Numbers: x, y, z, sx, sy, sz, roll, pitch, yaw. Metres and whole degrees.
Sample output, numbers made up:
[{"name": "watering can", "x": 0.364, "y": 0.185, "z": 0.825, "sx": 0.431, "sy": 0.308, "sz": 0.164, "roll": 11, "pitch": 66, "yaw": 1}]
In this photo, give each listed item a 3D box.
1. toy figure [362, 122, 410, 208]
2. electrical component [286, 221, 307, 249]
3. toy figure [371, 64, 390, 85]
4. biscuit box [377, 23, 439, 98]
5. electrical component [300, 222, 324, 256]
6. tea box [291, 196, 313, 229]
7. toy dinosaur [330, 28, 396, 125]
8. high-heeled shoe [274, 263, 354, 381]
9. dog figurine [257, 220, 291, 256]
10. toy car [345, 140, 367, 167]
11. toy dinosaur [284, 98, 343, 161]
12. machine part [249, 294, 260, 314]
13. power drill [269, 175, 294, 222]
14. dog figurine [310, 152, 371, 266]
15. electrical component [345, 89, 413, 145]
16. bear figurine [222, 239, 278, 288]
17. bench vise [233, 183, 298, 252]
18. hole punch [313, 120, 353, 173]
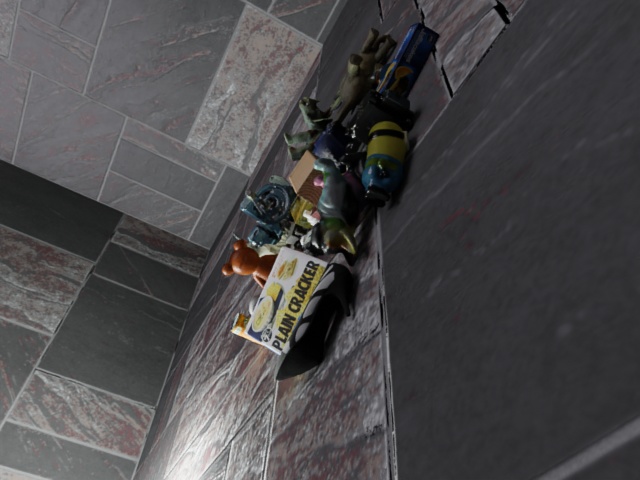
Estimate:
[{"name": "toy figure", "x": 0.128, "y": -0.157, "z": 1.072, "sx": 0.082, "sy": 0.089, "sz": 0.180, "roll": -19, "pitch": 44, "yaw": 52}, {"name": "electrical component", "x": -0.068, "y": -0.015, "z": 1.584, "sx": 0.102, "sy": 0.045, "sz": 0.078, "roll": -46, "pitch": 23, "yaw": 52}, {"name": "toy figure", "x": 0.174, "y": -0.425, "z": 1.395, "sx": 0.154, "sy": 0.064, "sz": 0.057, "roll": -111, "pitch": 11, "yaw": -75}, {"name": "biscuit box", "x": 0.200, "y": -0.404, "z": 1.267, "sx": 0.202, "sy": 0.063, "sz": 0.059, "roll": -63, "pitch": 17, "yaw": 9}, {"name": "electrical component", "x": -0.003, "y": -0.004, "z": 1.346, "sx": 0.119, "sy": 0.048, "sz": 0.075, "roll": -31, "pitch": 37, "yaw": 63}, {"name": "tea box", "x": -0.031, "y": -0.097, "z": 1.545, "sx": 0.098, "sy": 0.068, "sz": 0.170, "roll": -64, "pitch": 16, "yaw": 13}, {"name": "toy dinosaur", "x": 0.108, "y": -0.453, "z": 1.560, "sx": 0.471, "sy": 0.105, "sz": 0.198, "roll": -60, "pitch": 3, "yaw": -32}, {"name": "high-heeled shoe", "x": -0.023, "y": 0.157, "z": 1.067, "sx": 0.248, "sy": 0.086, "sz": 0.145, "roll": -44, "pitch": 36, "yaw": 17}, {"name": "dog figurine", "x": -0.157, "y": 0.028, "z": 1.756, "sx": 0.190, "sy": 0.121, "sz": 0.172, "roll": -53, "pitch": 16, "yaw": -12}, {"name": "toy car", "x": 0.111, "y": -0.240, "z": 1.293, "sx": 0.201, "sy": 0.056, "sz": 0.073, "roll": 118, "pitch": 157, "yaw": -47}, {"name": "toy dinosaur", "x": 0.004, "y": -0.263, "z": 1.579, "sx": 0.131, "sy": 0.192, "sz": 0.405, "roll": 73, "pitch": 179, "yaw": -45}, {"name": "machine part", "x": -0.140, "y": 0.186, "z": 1.453, "sx": 0.079, "sy": 0.079, "sz": 0.243, "roll": -68, "pitch": 14, "yaw": -9}, {"name": "power drill", "x": -0.087, "y": -0.165, "z": 1.684, "sx": 0.231, "sy": 0.086, "sz": 0.207, "roll": -67, "pitch": -14, "yaw": 16}, {"name": "dog figurine", "x": 0.064, "y": -0.062, "z": 1.124, "sx": 0.108, "sy": 0.192, "sz": 0.219, "roll": 106, "pitch": 152, "yaw": -68}, {"name": "electrical component", "x": 0.134, "y": -0.260, "z": 1.164, "sx": 0.134, "sy": 0.115, "sz": 0.058, "roll": -52, "pitch": 22, "yaw": 45}, {"name": "bear figurine", "x": -0.171, "y": 0.074, "z": 1.507, "sx": 0.132, "sy": 0.196, "sz": 0.120, "roll": -155, "pitch": 87, "yaw": -76}, {"name": "bench vise", "x": -0.163, "y": -0.074, "z": 1.496, "sx": 0.223, "sy": 0.129, "sz": 0.240, "roll": -45, "pitch": -23, "yaw": 3}, {"name": "hole punch", "x": 0.048, "y": -0.235, "z": 1.428, "sx": 0.142, "sy": 0.116, "sz": 0.092, "roll": -43, "pitch": 35, "yaw": 54}]
